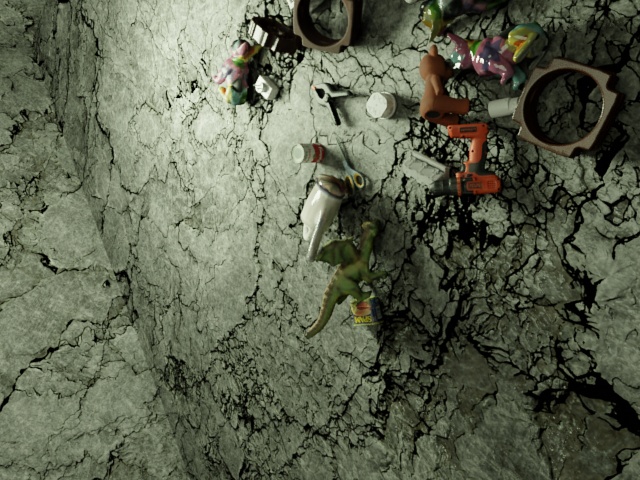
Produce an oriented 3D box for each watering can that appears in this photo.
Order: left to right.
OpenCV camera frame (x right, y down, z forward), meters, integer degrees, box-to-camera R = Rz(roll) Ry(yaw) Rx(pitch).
[{"bbox_3d":[0.005,-0.082,1.630,0.354,0.103,0.221,-99,33,-65],"label":"watering can"}]

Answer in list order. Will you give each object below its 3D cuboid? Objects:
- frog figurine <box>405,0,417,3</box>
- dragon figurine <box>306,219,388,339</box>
[{"bbox_3d":[0.283,-0.709,1.389,0.139,0.124,0.156,44,160,19],"label":"frog figurine"},{"bbox_3d":[0.059,0.096,1.575,0.123,0.414,0.238,23,152,53],"label":"dragon figurine"}]
